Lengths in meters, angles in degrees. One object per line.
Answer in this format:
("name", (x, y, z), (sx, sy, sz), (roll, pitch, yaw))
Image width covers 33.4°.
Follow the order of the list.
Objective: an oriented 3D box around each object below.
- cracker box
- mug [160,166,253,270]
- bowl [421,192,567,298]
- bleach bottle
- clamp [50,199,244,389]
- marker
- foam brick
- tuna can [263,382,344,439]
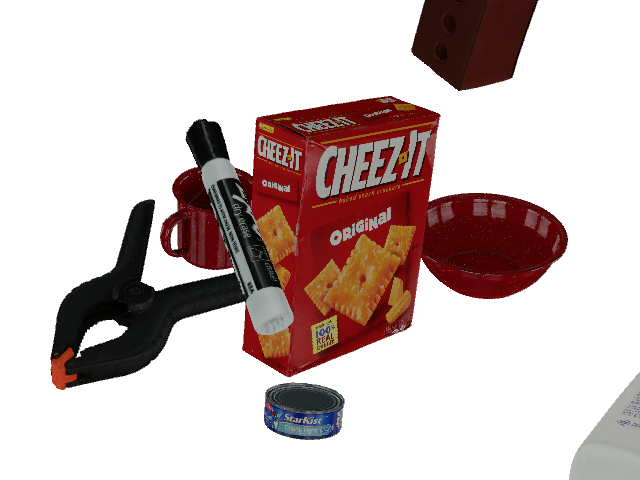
("cracker box", (0.019, -0.007, 0.928), (0.163, 0.214, 0.072), (-16, 31, -42))
("mug", (-0.121, -0.018, 1.137), (0.093, 0.081, 0.117), (32, 43, 32))
("bowl", (0.168, 0.012, 1.093), (0.162, 0.055, 0.162), (0, 32, 0))
("bleach bottle", (0.241, 0.101, 0.639), (0.103, 0.068, 0.250), (18, 29, 31))
("clamp", (-0.138, 0.038, 0.776), (0.120, 0.039, 0.171), (36, 50, 26))
("marker", (-0.041, -0.010, 0.514), (0.020, 0.121, 0.020), (-17, -29, -10))
("foam brick", (0.101, -0.145, 0.691), (0.051, 0.078, 0.053), (-20, 50, -32))
("tuna can", (-0.018, 0.183, 1.149), (0.086, 0.034, 0.086), (5, 12, -1))
